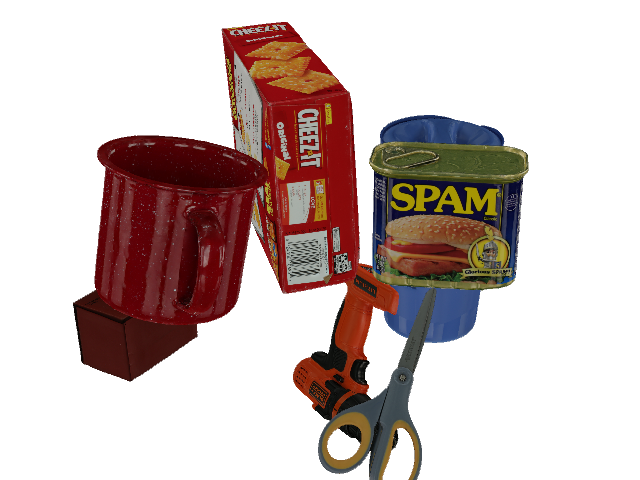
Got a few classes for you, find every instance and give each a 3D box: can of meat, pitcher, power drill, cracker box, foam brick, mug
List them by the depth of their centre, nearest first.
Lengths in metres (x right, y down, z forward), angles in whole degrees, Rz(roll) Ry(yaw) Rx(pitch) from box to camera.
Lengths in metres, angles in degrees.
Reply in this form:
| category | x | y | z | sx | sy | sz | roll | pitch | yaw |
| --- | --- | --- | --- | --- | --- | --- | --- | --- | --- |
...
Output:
| category | x | y | z | sx | sy | sz | roll | pitch | yaw |
| --- | --- | --- | --- | --- | --- | --- | --- | --- | --- |
| mug | -0.075 | -0.001 | 0.579 | 0.093 | 0.081 | 0.117 | 0 | 22 | -26 |
| can of meat | 0.083 | -0.016 | 0.708 | 0.102 | 0.084 | 0.057 | 3 | 25 | 8 |
| foam brick | -0.136 | 0.059 | 0.793 | 0.053 | 0.051 | 0.078 | 14 | 30 | 33 |
| cracker box | -0.027 | -0.079 | 0.906 | 0.072 | 0.164 | 0.214 | -9 | 27 | -10 |
| pitcher | 0.123 | -0.007 | 1.193 | 0.149 | 0.243 | 0.145 | -6 | 27 | -12 |
| power drill | 0.052 | 0.133 | 1.249 | 0.057 | 0.188 | 0.185 | 13 | 13 | -41 |

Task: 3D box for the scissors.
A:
| category | x | y | z | sx | sy | sz | roll | pitch | yaw |
| --- | --- | --- | --- | --- | --- | --- | --- | --- | --- |
| scissors | 0.051 | 0.126 | 0.922 | 0.096 | 0.201 | 0.016 | 5 | -31 | 0 |
